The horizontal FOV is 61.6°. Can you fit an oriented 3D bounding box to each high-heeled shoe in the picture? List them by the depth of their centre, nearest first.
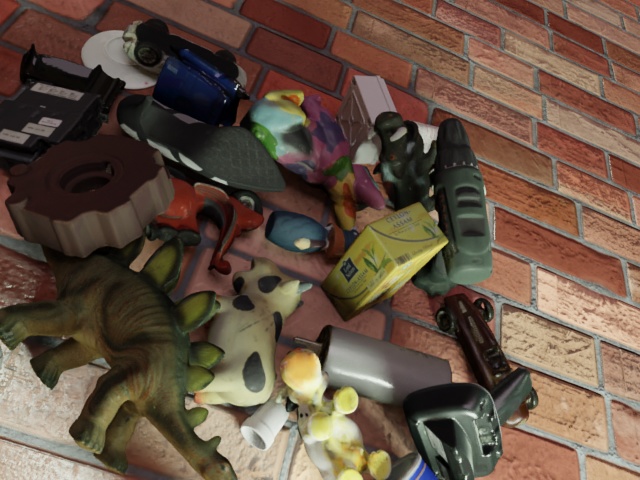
[{"bbox_3d":[-0.174,-0.126,0.768,0.248,0.145,0.086,35,71,-17],"label":"high-heeled shoe"}]

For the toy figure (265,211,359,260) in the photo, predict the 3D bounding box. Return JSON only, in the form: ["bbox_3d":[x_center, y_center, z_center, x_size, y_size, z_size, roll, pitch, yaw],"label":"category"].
[{"bbox_3d":[-0.001,-0.004,0.779,0.154,0.058,0.064,15,60,-19],"label":"toy figure"}]

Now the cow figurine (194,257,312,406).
[{"bbox_3d":[-0.080,0.105,0.658,0.127,0.085,0.195,10,53,-9],"label":"cow figurine"}]

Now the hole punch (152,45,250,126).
[{"bbox_3d":[-0.188,-0.205,0.800,0.142,0.115,0.092,36,60,3],"label":"hole punch"}]

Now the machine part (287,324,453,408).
[{"bbox_3d":[0.077,0.166,0.687,0.243,0.079,0.079,18,54,-10],"label":"machine part"}]

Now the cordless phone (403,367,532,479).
[{"bbox_3d":[0.197,0.201,0.651,0.184,0.146,0.089,-36,34,-21],"label":"cordless phone"}]

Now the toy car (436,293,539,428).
[{"bbox_3d":[0.240,0.166,0.772,0.089,0.053,0.202,-8,64,-23],"label":"toy car"}]

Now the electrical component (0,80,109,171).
[{"bbox_3d":[-0.362,-0.143,0.702,0.115,0.058,0.134,14,52,9],"label":"electrical component"}]

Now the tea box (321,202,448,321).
[{"bbox_3d":[0.080,0.033,0.717,0.098,0.169,0.068,-23,70,-34],"label":"tea box"}]

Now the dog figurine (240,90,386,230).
[{"bbox_3d":[-0.001,-0.112,0.808,0.219,0.108,0.191,55,30,11],"label":"dog figurine"}]

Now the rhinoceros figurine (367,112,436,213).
[{"bbox_3d":[0.132,-0.115,0.846,0.112,0.190,0.073,-37,35,-23],"label":"rhinoceros figurine"}]

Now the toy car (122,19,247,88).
[{"bbox_3d":[-0.215,-0.287,0.864,0.201,0.056,0.073,18,53,-22],"label":"toy car"}]

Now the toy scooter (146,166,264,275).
[{"bbox_3d":[-0.163,-0.021,0.712,0.184,0.075,0.135,12,54,-21],"label":"toy scooter"}]

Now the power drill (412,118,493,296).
[{"bbox_3d":[0.184,-0.027,0.771,0.086,0.207,0.232,2,60,-9],"label":"power drill"}]

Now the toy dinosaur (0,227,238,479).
[{"bbox_3d":[-0.228,0.075,0.584,0.198,0.105,0.472,-37,63,-26],"label":"toy dinosaur"}]

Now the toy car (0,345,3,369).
[{"bbox_3d":[-0.366,0.121,0.512,0.109,0.161,0.103,43,9,18],"label":"toy car"}]

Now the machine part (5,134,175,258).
[{"bbox_3d":[-0.262,-0.058,0.617,0.179,0.056,0.179,0,42,0],"label":"machine part"}]

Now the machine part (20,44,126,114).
[{"bbox_3d":[-0.367,-0.234,0.788,0.139,0.039,0.084,20,59,-11],"label":"machine part"}]

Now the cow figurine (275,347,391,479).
[{"bbox_3d":[0.002,0.201,0.608,0.068,0.098,0.167,-26,85,-26],"label":"cow figurine"}]
